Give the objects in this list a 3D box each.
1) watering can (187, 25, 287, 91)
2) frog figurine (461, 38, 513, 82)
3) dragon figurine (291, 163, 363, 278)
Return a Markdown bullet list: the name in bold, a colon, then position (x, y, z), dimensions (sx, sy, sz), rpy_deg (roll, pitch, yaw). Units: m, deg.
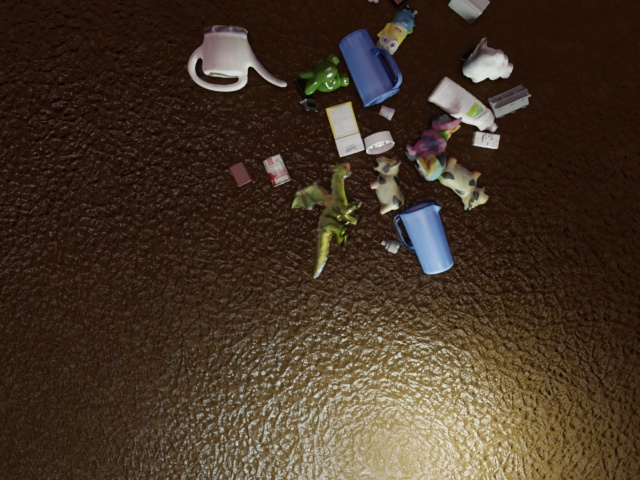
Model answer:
- **watering can**: position (-0.284, -0.625, 1.773), dimensions (0.348, 0.104, 0.223), rpy_deg (2, 96, 3)
- **frog figurine**: position (0.566, -0.584, 1.738), dimensions (0.159, 0.125, 0.135), rpy_deg (37, 130, -11)
- **dragon figurine**: position (0.006, -0.092, 1.834), dimensions (0.244, 0.122, 0.409), rpy_deg (36, 95, 16)
